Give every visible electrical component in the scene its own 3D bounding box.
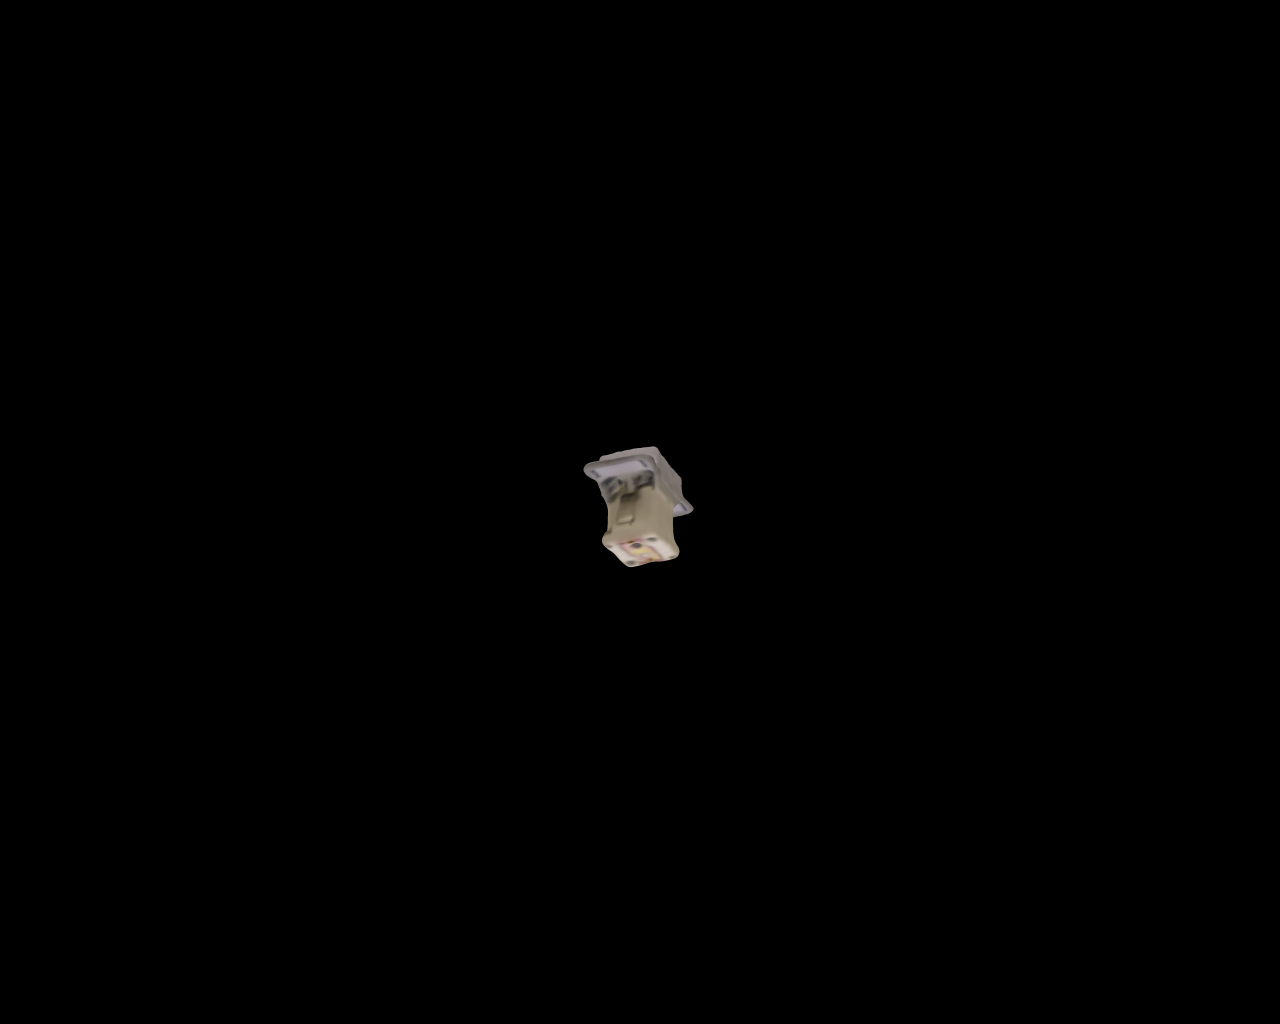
[{"bbox_3d":[0.001,-0.003,0.650,0.042,0.064,0.081,-11,-29,21],"label":"electrical component"}]
